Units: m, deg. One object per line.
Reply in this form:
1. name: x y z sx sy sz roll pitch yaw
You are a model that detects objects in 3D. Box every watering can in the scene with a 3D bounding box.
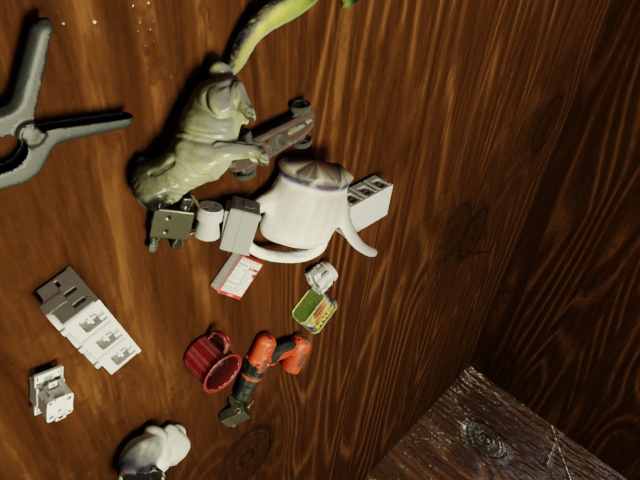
1. watering can: 0.003 -0.052 1.026 0.348 0.220 0.106 2 30 -33

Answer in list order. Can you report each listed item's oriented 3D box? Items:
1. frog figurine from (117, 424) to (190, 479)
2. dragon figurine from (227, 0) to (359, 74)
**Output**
1. frog figurine: -0.337 0.432 1.059 0.123 0.135 0.163 7 27 5
2. dragon figurine: 0.022 -0.409 0.774 0.123 0.404 0.244 46 25 19
